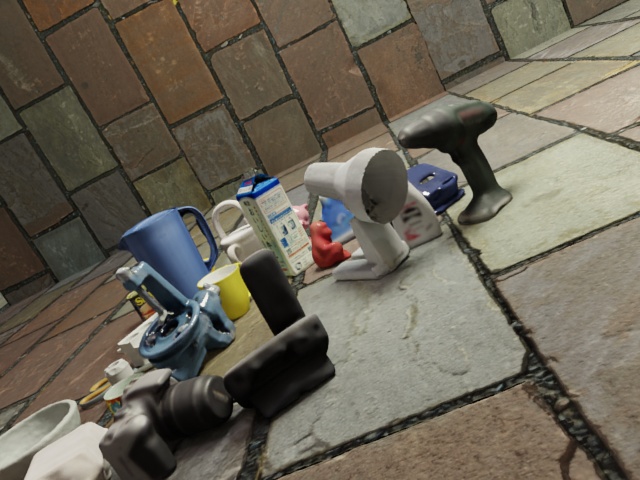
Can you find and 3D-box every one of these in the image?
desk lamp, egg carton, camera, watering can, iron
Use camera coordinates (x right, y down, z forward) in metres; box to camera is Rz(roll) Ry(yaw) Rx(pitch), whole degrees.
[{"bbox_3d":[0.068,-0.044,0.971,0.118,0.214,0.202,-38,18,-35],"label":"desk lamp"},{"bbox_3d":[-0.327,0.307,0.753,0.107,0.069,0.150,-31,15,-12],"label":"egg carton"},{"bbox_3d":[-0.193,0.223,0.739,0.136,0.101,0.143,-22,15,21],"label":"camera"},{"bbox_3d":[-0.175,-0.002,1.304,0.101,0.194,0.172,-28,14,-1],"label":"watering can"},{"bbox_3d":[0.075,-0.098,1.291,0.259,0.141,0.118,-35,16,-29],"label":"iron"}]

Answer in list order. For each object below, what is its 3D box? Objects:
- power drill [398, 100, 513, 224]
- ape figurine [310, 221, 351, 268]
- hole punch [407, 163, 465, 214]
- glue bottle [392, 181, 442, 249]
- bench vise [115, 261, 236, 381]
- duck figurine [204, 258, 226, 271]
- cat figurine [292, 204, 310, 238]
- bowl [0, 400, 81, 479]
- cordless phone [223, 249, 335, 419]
[{"bbox_3d":[0.246,-0.139,0.990,0.230,0.208,0.075,-38,18,-35],"label":"power drill"},{"bbox_3d":[0.011,0.004,1.153,0.076,0.092,0.078,-25,15,10],"label":"ape figurine"},{"bbox_3d":[0.222,-0.108,1.163,0.109,0.091,0.100,-35,16,-28],"label":"hole punch"},{"bbox_3d":[0.148,-0.073,1.008,0.078,0.173,0.037,-25,15,8],"label":"glue bottle"},{"bbox_3d":[-0.251,0.119,0.967,0.121,0.220,0.207,-24,15,11],"label":"bench vise"},{"bbox_3d":[-0.262,0.084,1.380,0.105,0.086,0.077,-33,15,-21],"label":"duck figurine"},{"bbox_3d":[-0.071,-0.030,1.366,0.128,0.118,0.067,-29,15,-4],"label":"cat figurine"},{"bbox_3d":[-0.428,0.324,0.867,0.167,0.075,0.167,-26,14,7],"label":"bowl"},{"bbox_3d":[-0.076,0.116,0.730,0.148,0.185,0.094,-33,16,-22],"label":"cordless phone"}]
